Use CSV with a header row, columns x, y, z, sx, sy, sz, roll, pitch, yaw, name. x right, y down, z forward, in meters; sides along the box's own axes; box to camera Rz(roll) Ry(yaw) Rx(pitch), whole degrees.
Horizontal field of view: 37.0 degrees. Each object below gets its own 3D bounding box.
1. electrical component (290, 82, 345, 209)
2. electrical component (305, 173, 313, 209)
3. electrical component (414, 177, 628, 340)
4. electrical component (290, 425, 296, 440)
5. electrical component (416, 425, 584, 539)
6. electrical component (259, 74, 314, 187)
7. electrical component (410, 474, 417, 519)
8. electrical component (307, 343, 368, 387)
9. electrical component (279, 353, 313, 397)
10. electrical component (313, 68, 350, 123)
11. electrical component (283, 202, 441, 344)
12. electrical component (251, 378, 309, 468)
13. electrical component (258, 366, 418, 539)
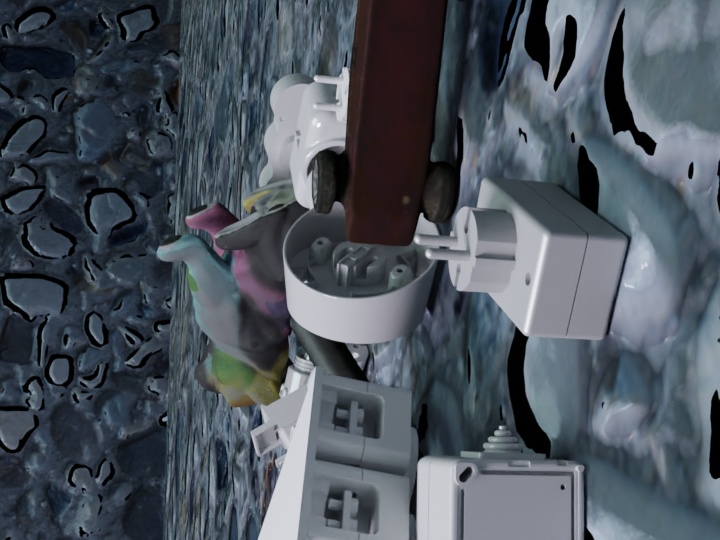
x,y,z,sx,sy,sz,roll,pitch,yaw,name
-0.023,-0.098,0.878,0.059,0.054,0.095,-103,22,-48,electrical component
-0.017,-0.011,0.837,0.073,0.052,0.138,-118,35,-64,electrical component
0.063,-0.008,0.476,0.083,0.076,0.047,-121,37,-66,electrical component
-0.020,0.124,0.793,0.048,0.062,0.048,-177,90,-76,electrical component
0.060,0.118,0.482,0.061,0.062,0.096,152,120,-74,electrical component
-0.063,-0.114,1.042,0.073,0.052,0.138,-114,31,-61,electrical component
0.046,0.150,0.565,0.079,0.044,0.077,124,146,-64,electrical component
-0.016,0.078,0.840,0.040,0.040,0.046,-105,29,-51,electrical component
-0.041,0.088,0.926,0.048,0.048,0.062,-148,70,-74,electrical component
0.006,-0.116,0.722,0.047,0.077,0.065,155,118,-74,electrical component
0.000,0.000,0.685,0.099,0.099,0.064,-110,21,-58,electrical component
-0.043,0.130,0.866,0.063,0.081,0.042,53,163,27,electrical component
-0.019,0.156,0.578,0.105,0.060,0.186,-86,11,-47,electrical component
